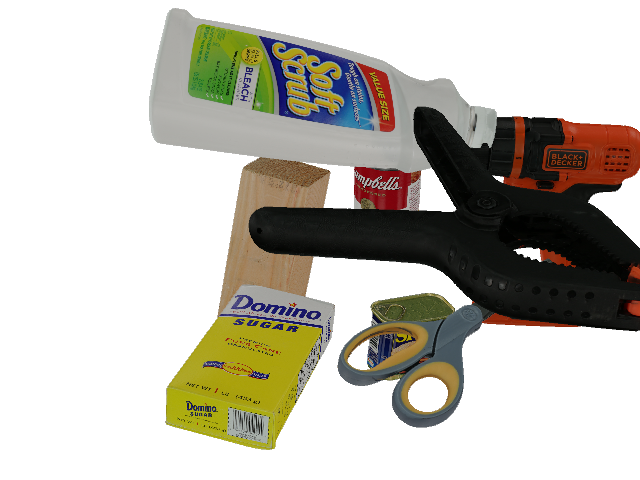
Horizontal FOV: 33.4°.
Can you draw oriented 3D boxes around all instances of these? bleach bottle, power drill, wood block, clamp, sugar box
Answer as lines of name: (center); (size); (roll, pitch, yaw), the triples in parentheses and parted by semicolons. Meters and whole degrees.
bleach bottle: (0.005, -0.106, 0.796); (0.251, 0.102, 0.068); (7, -26, 0)
power drill: (0.177, -0.017, 0.932); (0.184, 0.188, 0.057); (3, 27, 4)
wood block: (-0.060, 0.006, 1.356); (0.090, 0.206, 0.090); (17, 22, 14)
clamp: (0.077, -0.003, 0.569); (0.164, 0.036, 0.210); (-30, 45, -33)
sugar box: (-0.055, 0.102, 0.910); (0.093, 0.048, 0.176); (12, 32, 11)

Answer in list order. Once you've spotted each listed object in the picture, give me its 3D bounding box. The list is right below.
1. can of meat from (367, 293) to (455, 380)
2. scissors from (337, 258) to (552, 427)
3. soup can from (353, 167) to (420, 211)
can of meat: (0.109, 0.119, 1.312); (0.101, 0.084, 0.057); (-7, 29, -25)
scissors: (0.110, 0.073, 0.764); (0.201, 0.016, 0.096); (-16, 51, -21)
soup can: (0.067, -0.050, 1.089); (0.068, 0.102, 0.068); (0, 37, 0)
